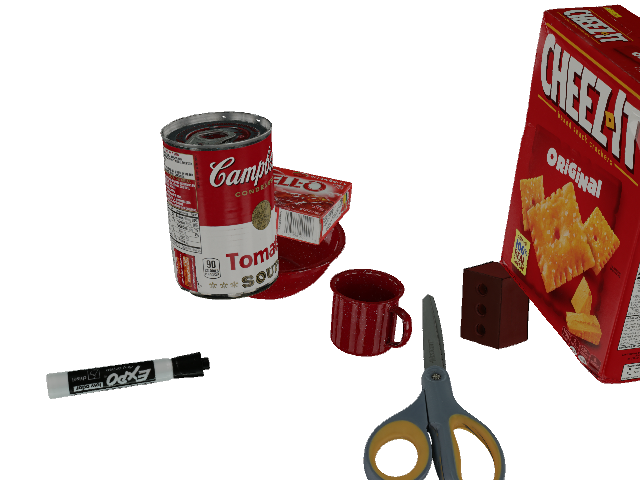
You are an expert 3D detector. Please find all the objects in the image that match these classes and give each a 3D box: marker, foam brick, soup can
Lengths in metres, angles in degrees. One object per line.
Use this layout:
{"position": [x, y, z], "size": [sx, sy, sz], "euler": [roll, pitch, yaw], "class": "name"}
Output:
{"position": [-0.144, 0.101, 0.804], "size": [0.121, 0.020, 0.020], "euler": [-7, 1, -11], "class": "marker"}
{"position": [0.181, 0.066, 1.106], "size": [0.051, 0.078, 0.053], "euler": [-13, 19, -42], "class": "foam brick"}
{"position": [-0.062, -0.022, 0.669], "size": [0.068, 0.102, 0.068], "euler": [-2, 23, 1], "class": "soup can"}

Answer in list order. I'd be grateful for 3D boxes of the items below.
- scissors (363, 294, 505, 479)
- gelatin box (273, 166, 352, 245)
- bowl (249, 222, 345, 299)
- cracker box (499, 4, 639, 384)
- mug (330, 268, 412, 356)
{"position": [0.061, 0.103, 0.717], "size": [0.096, 0.016, 0.202], "euler": [-8, 35, -11], "class": "scissors"}
{"position": [-0.027, -0.033, 0.895], "size": [0.089, 0.030, 0.073], "euler": [14, 30, 17], "class": "gelatin box"}
{"position": [-0.057, 0.014, 1.100], "size": [0.162, 0.055, 0.162], "euler": [4, 30, -3], "class": "bowl"}
{"position": [0.199, -0.033, 0.741], "size": [0.072, 0.214, 0.164], "euler": [-7, 33, -16], "class": "cracker box"}
{"position": [0.065, 0.096, 1.333], "size": [0.117, 0.081, 0.093], "euler": [21, 30, 32], "class": "mug"}
